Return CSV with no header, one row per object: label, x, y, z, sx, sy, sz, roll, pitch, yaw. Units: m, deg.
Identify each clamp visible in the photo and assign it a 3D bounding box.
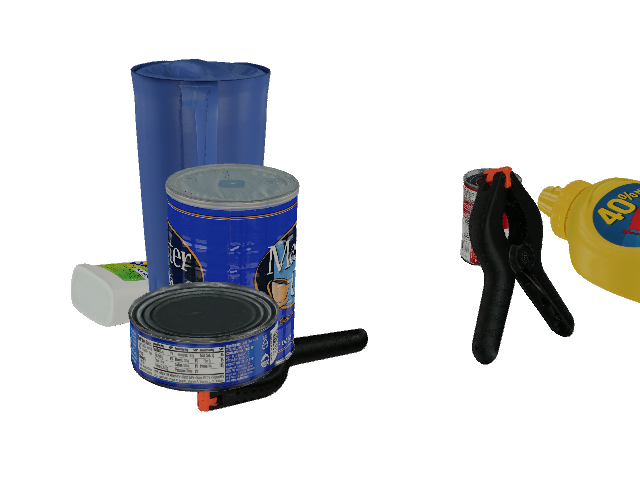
clamp,0.163,0.024,0.943,0.120,0.171,0.039,-24,8,-41
clamp,-0.054,0.120,1.124,0.165,0.036,0.209,14,29,19

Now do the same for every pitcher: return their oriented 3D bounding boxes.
pitcher,-0.117,-0.052,1.046,0.145,0.243,0.148,16,22,38

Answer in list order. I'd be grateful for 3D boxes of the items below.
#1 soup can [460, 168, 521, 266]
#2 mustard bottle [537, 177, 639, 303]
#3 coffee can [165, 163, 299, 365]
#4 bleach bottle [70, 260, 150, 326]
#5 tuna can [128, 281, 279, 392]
soup can,0.201,-0.026,1.266,0.068,0.102,0.068,0,24,0
mustard bottle,0.214,0.005,0.661,0.096,0.058,0.192,-28,37,-30
coffee can,-0.070,0.020,0.842,0.103,0.140,0.103,2,20,-1
bleach bottle,-0.208,0.058,1.464,0.250,0.068,0.103,-9,25,-44
tuna can,-0.066,0.054,0.613,0.086,0.034,0.086,1,19,-1
